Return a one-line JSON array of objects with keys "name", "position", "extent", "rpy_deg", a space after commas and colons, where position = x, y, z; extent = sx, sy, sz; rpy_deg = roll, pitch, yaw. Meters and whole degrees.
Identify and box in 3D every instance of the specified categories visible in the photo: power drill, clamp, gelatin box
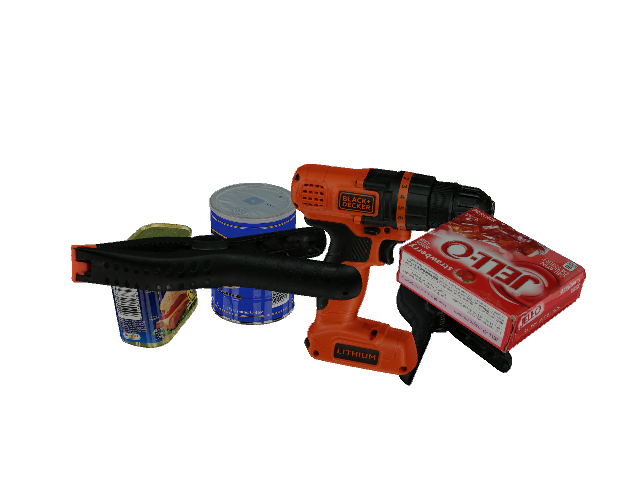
[{"name": "power drill", "position": [0.060, 0.026, 0.979], "extent": [0.184, 0.188, 0.057], "rpy_deg": [9, 19, 16]}, {"name": "clamp", "position": [0.138, 0.086, 1.156], "extent": [0.120, 0.171, 0.039], "rpy_deg": [4, -44, -7]}, {"name": "gelatin box", "position": [0.103, 0.021, 0.648], "extent": [0.073, 0.030, 0.089], "rpy_deg": [-27, 46, -37]}, {"name": "clamp", "position": [-0.075, 0.018, 0.788], "extent": [0.209, 0.036, 0.165], "rpy_deg": [-2, 11, -16]}]

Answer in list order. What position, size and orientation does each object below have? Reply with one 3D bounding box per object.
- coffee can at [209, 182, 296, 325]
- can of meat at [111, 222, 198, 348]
[{"name": "coffee can", "position": [-0.080, 0.015, 1.271], "extent": [0.103, 0.140, 0.103], "rpy_deg": [1, 26, -1]}, {"name": "can of meat", "position": [-0.159, 0.043, 1.026], "extent": [0.057, 0.084, 0.102], "rpy_deg": [5, 27, 18]}]
